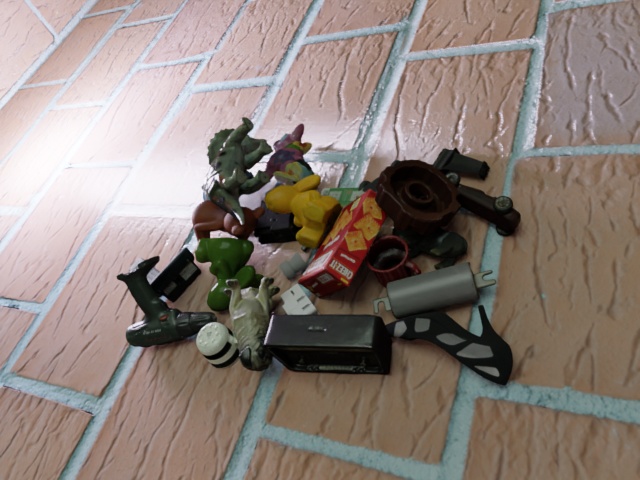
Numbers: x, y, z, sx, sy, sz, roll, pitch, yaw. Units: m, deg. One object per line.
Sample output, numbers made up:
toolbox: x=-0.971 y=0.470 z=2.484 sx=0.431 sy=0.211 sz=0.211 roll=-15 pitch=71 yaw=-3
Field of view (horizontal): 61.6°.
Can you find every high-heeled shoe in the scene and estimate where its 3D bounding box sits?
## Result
high-heeled shoe: x=0.229 y=0.205 z=0.999 sx=0.249 sy=0.086 sz=0.145 roll=-18 pitch=77 yaw=36

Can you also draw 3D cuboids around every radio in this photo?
radio: x=0.020 y=0.203 z=1.040 sx=0.230 sy=0.131 sz=0.073 roll=-3 pitch=53 yaw=24

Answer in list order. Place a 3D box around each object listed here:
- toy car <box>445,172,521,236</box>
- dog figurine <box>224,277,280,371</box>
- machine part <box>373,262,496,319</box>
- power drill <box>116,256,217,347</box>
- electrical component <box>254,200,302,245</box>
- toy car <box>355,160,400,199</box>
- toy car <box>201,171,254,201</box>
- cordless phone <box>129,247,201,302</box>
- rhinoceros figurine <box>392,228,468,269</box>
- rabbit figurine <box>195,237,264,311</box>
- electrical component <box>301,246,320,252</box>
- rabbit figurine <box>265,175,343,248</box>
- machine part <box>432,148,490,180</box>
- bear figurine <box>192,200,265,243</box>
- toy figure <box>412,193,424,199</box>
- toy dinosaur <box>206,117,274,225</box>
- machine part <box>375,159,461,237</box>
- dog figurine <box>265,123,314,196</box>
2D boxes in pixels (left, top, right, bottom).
toy car: x=0.339 y=-0.082 z=1.145 sx=0.053 sy=0.089 sz=0.202 roll=-42 pitch=46 yaw=-10
dog figurine: x=-0.144 y=0.191 z=1.152 sx=0.121 sy=0.172 sz=0.190 roll=-7 pitch=71 yaw=3
machine part: x=0.222 y=0.100 z=1.062 sx=0.243 sy=0.079 sz=0.079 roll=-16 pitch=48 yaw=15
power drill: x=-0.373 y=0.144 z=1.264 sx=0.232 sy=0.207 sz=0.086 roll=-24 pitch=7 yaw=17
electrical component: x=-0.093 y=-0.053 z=1.357 sx=0.134 sy=0.058 sz=0.115 roll=-9 pitch=53 yaw=21
toy car: x=0.167 y=-0.134 z=1.274 sx=0.202 sy=0.056 sz=0.074 roll=-34 pitch=36 yaw=-30
toy car: x=-0.267 y=-0.155 z=1.497 sx=0.109 sy=0.102 sz=0.161 roll=30 pitch=73 yaw=39
cordless phone: x=-0.412 y=0.068 z=1.402 sx=0.184 sy=0.088 sz=0.146 roll=24 pitch=67 yaw=43
rhinoceros figurine: x=0.225 y=-0.014 z=1.156 sx=0.112 sy=0.073 sz=0.191 roll=-46 pitch=48 yaw=-12
rabbit figurine: x=-0.212 y=0.088 z=1.286 sx=0.159 sy=0.121 sz=0.170 roll=-2 pitch=71 yaw=18
electrical component: x=-0.003 y=-0.004 z=1.296 sx=0.063 sy=0.021 sz=0.094 roll=26 pitch=67 yaw=38
rabbit figurine: x=-0.041 y=-0.087 z=1.265 sx=0.173 sy=0.121 sz=0.162 roll=19 pitch=49 yaw=16
machine part: x=0.331 y=-0.178 z=1.263 sx=0.139 sy=0.039 sz=0.084 roll=26 pitch=63 yaw=40
bear figurine: x=-0.226 y=-0.036 z=1.354 sx=0.196 sy=0.131 sz=0.120 roll=14 pitch=48 yaw=30
toy figure: x=0.214 y=-0.113 z=1.223 sx=0.058 sy=0.154 sz=0.064 roll=-35 pitch=66 yaw=51
toy dinosaur: x=-0.220 y=-0.159 z=1.325 sx=0.192 sy=0.131 sz=0.405 roll=-32 pitch=33 yaw=36
machine part: x=0.202 y=-0.090 z=1.117 sx=0.179 sy=0.056 sz=0.179 roll=9 pitch=51 yaw=-11
dog figurine: x=-0.064 y=-0.212 z=1.441 sx=0.192 sy=0.108 sz=0.219 roll=9 pitch=56 yaw=33
